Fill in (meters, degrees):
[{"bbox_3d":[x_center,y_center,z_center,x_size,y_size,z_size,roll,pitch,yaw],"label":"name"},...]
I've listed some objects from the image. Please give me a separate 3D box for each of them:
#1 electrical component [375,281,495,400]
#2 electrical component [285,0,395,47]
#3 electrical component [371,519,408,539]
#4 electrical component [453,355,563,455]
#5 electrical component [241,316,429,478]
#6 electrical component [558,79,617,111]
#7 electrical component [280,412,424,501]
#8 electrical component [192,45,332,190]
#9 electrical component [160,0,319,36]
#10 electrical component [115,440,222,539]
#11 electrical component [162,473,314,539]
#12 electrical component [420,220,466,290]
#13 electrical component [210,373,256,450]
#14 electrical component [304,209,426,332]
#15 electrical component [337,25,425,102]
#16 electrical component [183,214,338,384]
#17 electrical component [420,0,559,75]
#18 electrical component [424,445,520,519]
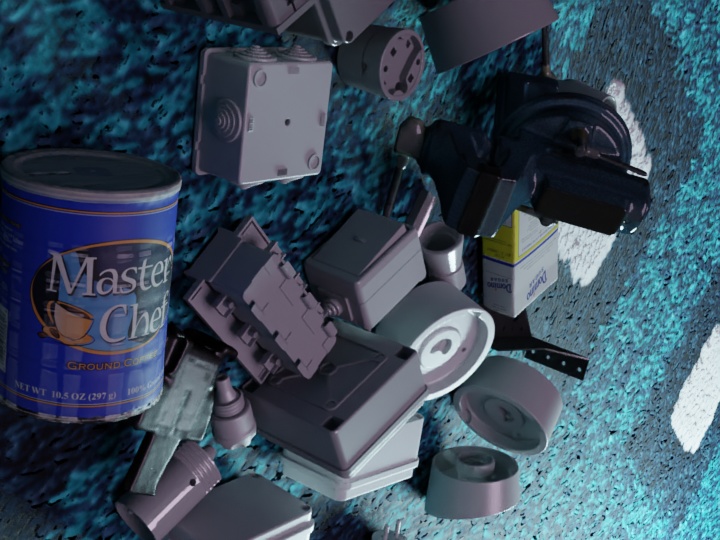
[{"bbox_3d":[0.063,0.060,0.988,0.108,0.060,0.108,-23,138,-23],"label":"electrical component"},{"bbox_3d":[-0.009,-0.223,0.769,0.113,0.057,0.078,-48,139,-26],"label":"electrical component"},{"bbox_3d":[0.027,0.287,1.076,0.077,0.044,0.079,-10,115,-49],"label":"electrical component"},{"bbox_3d":[0.159,0.135,1.121,0.060,0.108,0.108,-53,141,-30],"label":"electrical component"},{"bbox_3d":[-0.020,0.100,0.870,0.109,0.109,0.056,-41,133,-33],"label":"electrical component"},{"bbox_3d":[0.218,-0.152,1.076,0.079,0.077,0.044,39,75,-53],"label":"electrical component"},{"bbox_3d":[-0.006,0.152,0.940,0.113,0.078,0.057,-6,108,-51],"label":"electrical component"},{"bbox_3d":[-0.067,-0.109,0.758,0.100,0.048,0.099,-14,118,-48],"label":"electrical component"},{"bbox_3d":[-0.039,-0.235,0.684,0.186,0.105,0.060,-48,139,-27],"label":"electrical component"},{"bbox_3d":[-0.138,0.161,0.804,0.081,0.043,0.043,-44,137,-31],"label":"electrical component"},{"bbox_3d":[-0.100,0.213,0.850,0.113,0.078,0.057,-13,119,-49],"label":"electrical component"},{"bbox_3d":[0.078,-0.008,1.000,0.044,0.044,0.065,-47,143,-27],"label":"electrical component"},{"bbox_3d":[-0.101,0.107,0.833,0.035,0.035,0.061,-36,130,-37],"label":"electrical component"},{"bbox_3d":[0.000,0.000,0.886,0.096,0.062,0.061,-43,137,-31],"label":"electrical component"},{"bbox_3d":[0.015,-0.163,0.837,0.055,0.047,0.055,-27,127,-42],"label":"electrical component"},{"bbox_3d":[-0.070,0.029,0.809,0.078,0.063,0.121,-55,142,-19],"label":"electrical component"},{"bbox_3d":[0.100,-0.210,0.876,0.108,0.108,0.060,-33,102,-39],"label":"electrical component"},{"bbox_3d":[0.118,0.225,1.121,0.099,0.099,0.064,-15,113,-48],"label":"electrical component"}]
